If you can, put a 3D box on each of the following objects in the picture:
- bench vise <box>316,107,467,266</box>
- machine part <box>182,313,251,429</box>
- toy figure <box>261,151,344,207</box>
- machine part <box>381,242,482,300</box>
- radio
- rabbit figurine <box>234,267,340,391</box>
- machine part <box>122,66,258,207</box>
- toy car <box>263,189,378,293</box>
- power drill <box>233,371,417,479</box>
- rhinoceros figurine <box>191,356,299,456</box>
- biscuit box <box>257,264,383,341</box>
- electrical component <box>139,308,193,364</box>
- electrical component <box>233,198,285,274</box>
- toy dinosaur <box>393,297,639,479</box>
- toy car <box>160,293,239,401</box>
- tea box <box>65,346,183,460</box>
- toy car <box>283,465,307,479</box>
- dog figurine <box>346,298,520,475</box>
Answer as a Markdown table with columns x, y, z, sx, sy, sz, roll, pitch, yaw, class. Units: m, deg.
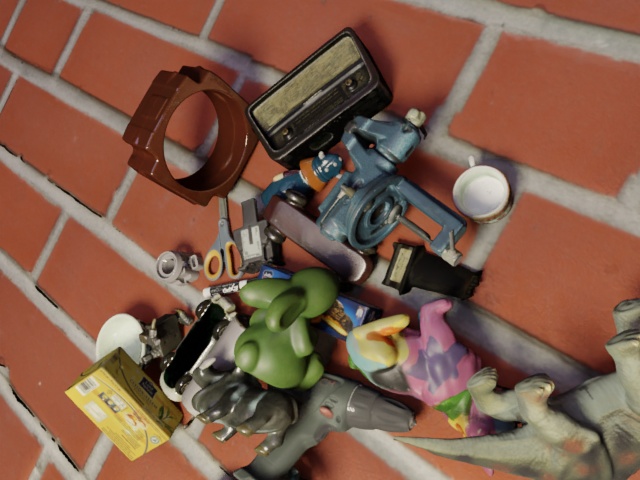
| x | y | z | sx | sy | sz | roll | pitch | yaw | class |
| --- | --- | --- | --- | --- | --- | --- | --- | --- | --- |
| 0.112 | -0.061 | 0.736 | 0.223 | 0.128 | 0.241 | -47 | 59 | -2 | bench vise |
| -0.151 | 0.207 | 0.876 | 0.079 | 0.079 | 0.243 | 37 | 98 | 29 | machine part |
| -0.027 | -0.098 | 0.885 | 0.154 | 0.064 | 0.058 | -32 | 50 | 19 | toy figure |
| 0.159 | 0.049 | 0.769 | 0.139 | 0.039 | 0.084 | 13 | 77 | 32 | machine part |
| -0.002 | -0.225 | 0.893 | 0.229 | 0.073 | 0.131 | -35 | 65 | 18 | radio |
| -0.047 | 0.103 | 0.744 | 0.121 | 0.159 | 0.170 | 33 | 89 | 38 | rabbit figurine |
| -0.216 | -0.175 | 0.916 | 0.087 | 0.201 | 0.201 | 23 | 83 | 38 | machine part |
| -0.002 | -0.003 | 0.844 | 0.202 | 0.053 | 0.089 | 35 | 109 | 18 | toy car |
| -0.008 | 0.277 | 0.744 | 0.232 | 0.085 | 0.207 | 17 | 61 | 37 | power drill |
| -0.117 | 0.223 | 0.755 | 0.191 | 0.073 | 0.112 | 8 | 51 | 40 | rhinoceros figurine |
| -0.009 | 0.098 | 0.833 | 0.203 | 0.059 | 0.062 | 19 | 89 | 30 | biscuit box |
| -0.271 | 0.163 | 0.942 | 0.045 | 0.102 | 0.078 | -4 | 100 | 34 | electrical component |
| -0.108 | -0.007 | 0.916 | 0.075 | 0.047 | 0.119 | -20 | 70 | 23 | electrical component |
| 0.300 | 0.199 | 0.580 | 0.405 | 0.131 | 0.192 | -30 | 90 | 18 | toy dinosaur |
| -0.207 | 0.184 | 0.924 | 0.074 | 0.056 | 0.201 | 39 | 97 | 36 | toy car |
| -0.329 | 0.278 | 0.913 | 0.098 | 0.068 | 0.169 | -32 | 104 | 18 | tea box |
| -0.066 | 0.417 | 0.770 | 0.109 | 0.103 | 0.162 | -27 | 66 | 22 | toy car |
| 0.150 | 0.193 | 0.693 | 0.192 | 0.108 | 0.219 | -19 | 73 | -1 | dog figurine |
